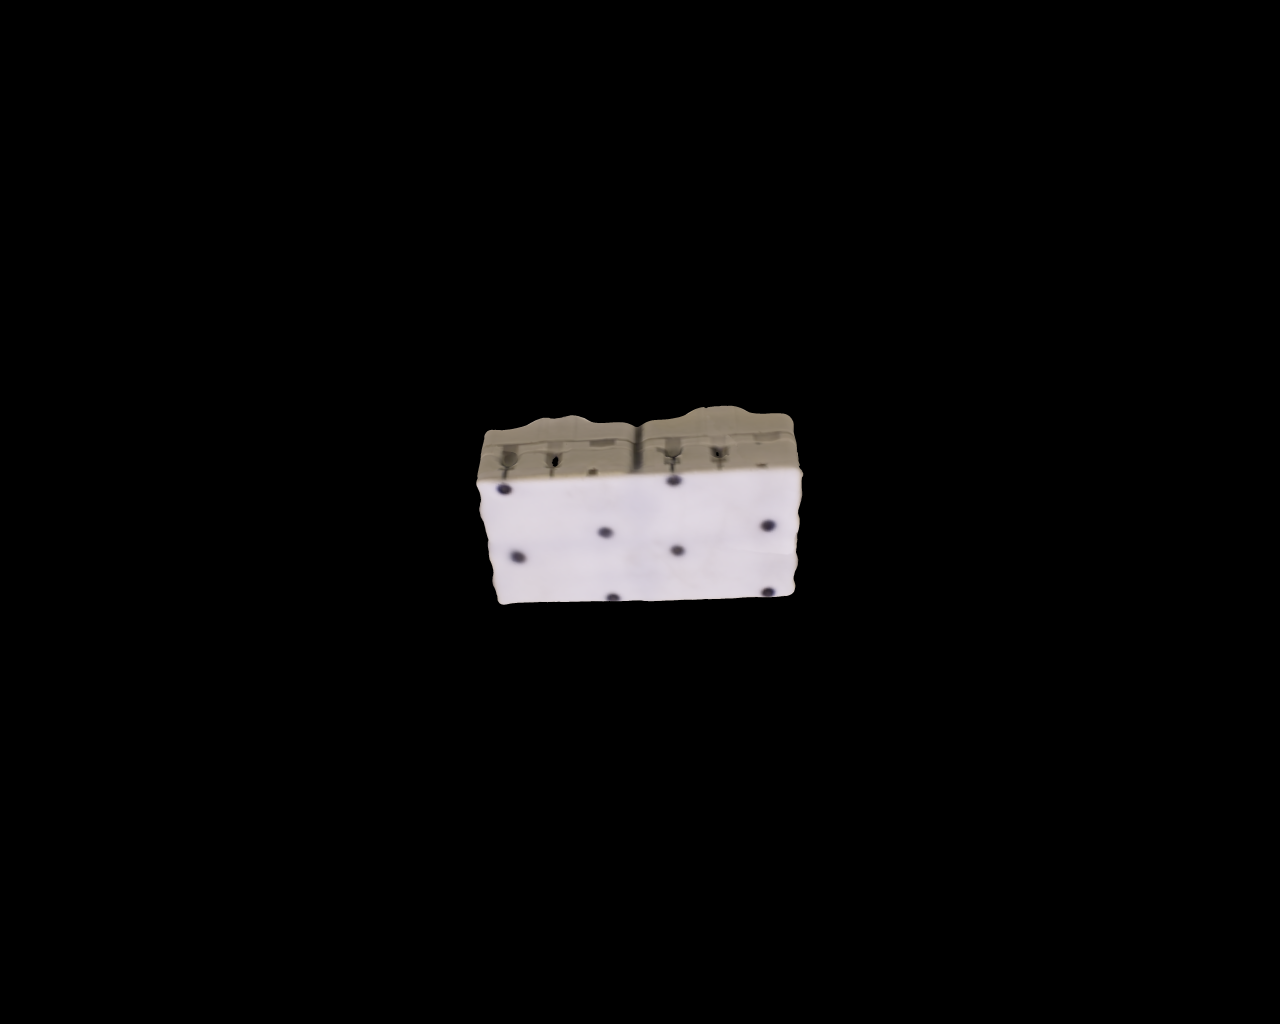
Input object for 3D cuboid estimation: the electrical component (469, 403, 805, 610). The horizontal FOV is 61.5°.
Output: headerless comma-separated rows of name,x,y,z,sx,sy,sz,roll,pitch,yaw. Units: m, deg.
electrical component,0.001,-0.003,0.650,0.186,0.105,0.060,-2,40,2
